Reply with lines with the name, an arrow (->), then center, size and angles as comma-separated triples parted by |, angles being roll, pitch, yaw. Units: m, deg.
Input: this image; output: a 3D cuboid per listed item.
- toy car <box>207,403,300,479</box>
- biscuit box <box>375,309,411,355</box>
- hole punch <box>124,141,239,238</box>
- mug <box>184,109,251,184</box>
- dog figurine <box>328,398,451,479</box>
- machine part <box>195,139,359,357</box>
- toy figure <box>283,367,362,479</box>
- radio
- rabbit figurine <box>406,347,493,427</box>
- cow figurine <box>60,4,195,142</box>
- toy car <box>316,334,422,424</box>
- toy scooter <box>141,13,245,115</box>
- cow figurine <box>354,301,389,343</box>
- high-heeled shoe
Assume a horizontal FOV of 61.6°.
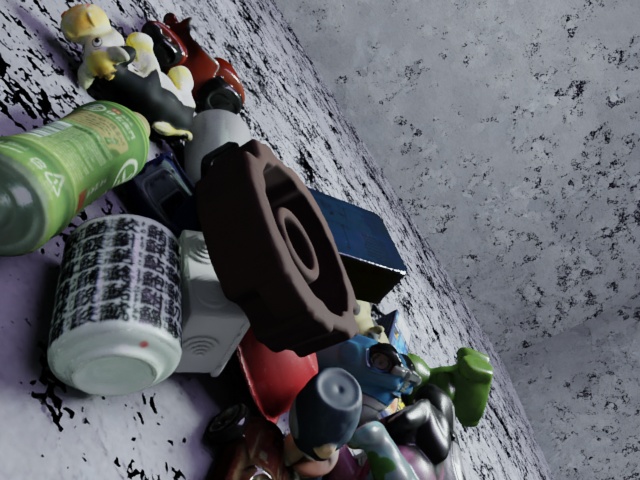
toy car -> -0.059, 0.198, 0.377 | 0.089, 0.053, 0.202 | 60, 14, -11
biscuit box -> 0.114, 0.183, 0.932 | 0.059, 0.063, 0.202 | 61, 16, -1
hole punch -> -0.131, -0.035, 0.544 | 0.142, 0.092, 0.115 | -79, 167, -71
mug -> -0.125, -0.085, 0.657 | 0.109, 0.081, 0.107 | 76, 8, -48
dog figurine -> 0.088, 0.289, 0.536 | 0.191, 0.108, 0.219 | -2, 63, -44
machine part -> -0.031, 0.009, 0.431 | 0.179, 0.056, 0.179 | 58, 13, -23
toy figure -> -0.004, 0.174, 0.484 | 0.058, 0.154, 0.064 | 29, 40, 13
radio -> -0.001, -0.002, 0.729 | 0.229, 0.073, 0.131 | 19, 36, -32
rabbit figurine -> 0.209, 0.259, 0.970 | 0.121, 0.170, 0.159 | -37, 138, -73
cow figurine -> -0.201, -0.167, 0.573 | 0.167, 0.068, 0.098 | 31, 38, -59
toy car -> 0.027, 0.156, 0.612 | 0.103, 0.162, 0.109 | -67, 153, -11
toy scooter -> -0.184, -0.264, 0.786 | 0.183, 0.075, 0.135 | 37, 26, -45
cow figurine -> 0.039, 0.101, 0.802 | 0.195, 0.085, 0.127 | 57, 17, 1
high-heeled shoe -> 0.168, 0.338, 0.770 | 0.145, 0.086, 0.248 | -142, -129, -82
